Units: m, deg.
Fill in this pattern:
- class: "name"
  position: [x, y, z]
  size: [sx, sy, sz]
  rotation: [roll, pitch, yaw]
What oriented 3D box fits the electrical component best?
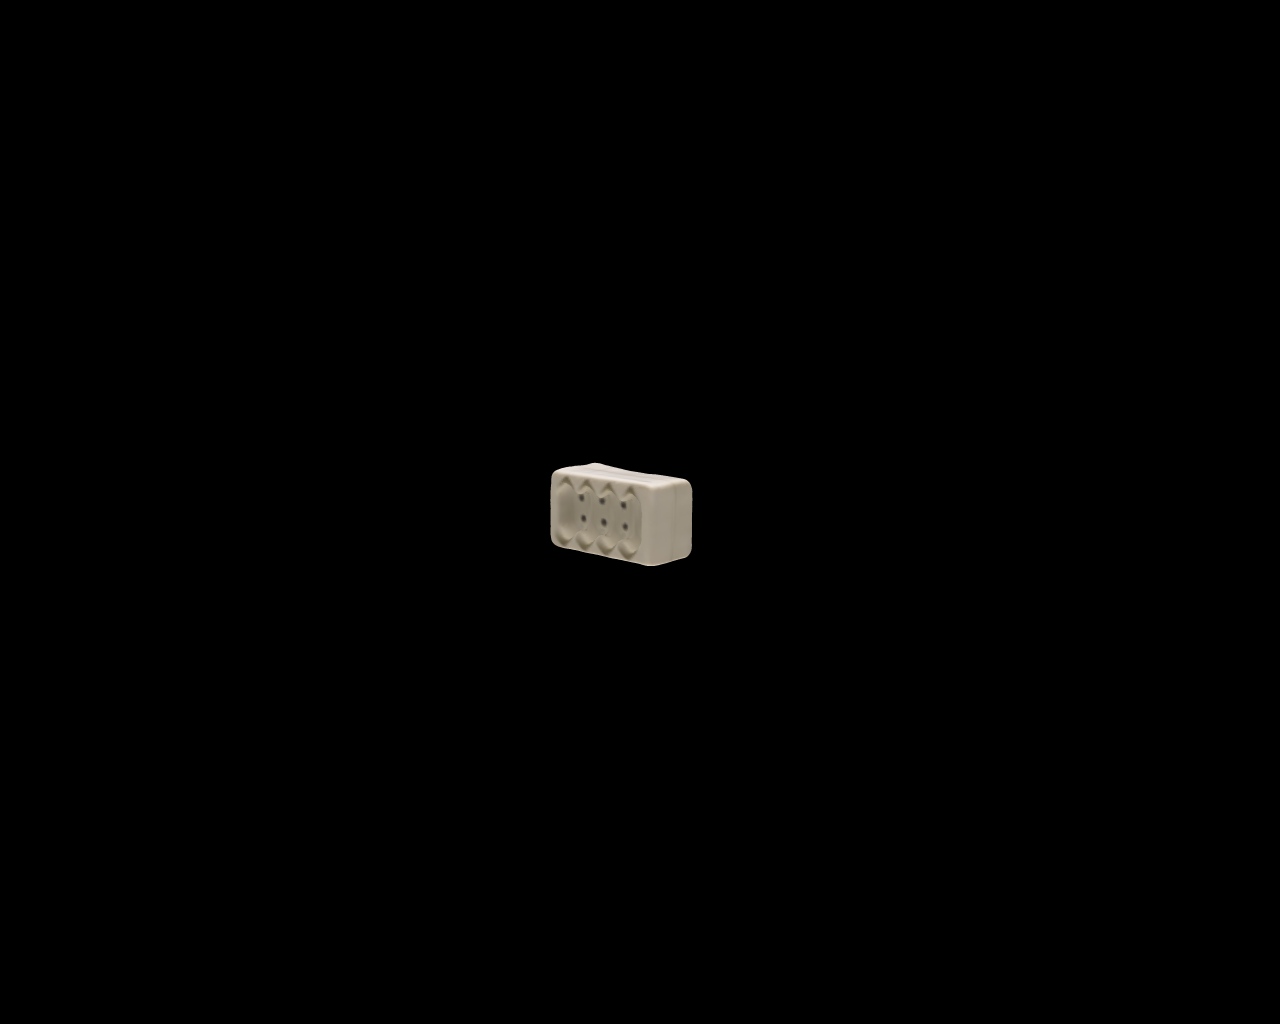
- class: "electrical component"
  position: [0.001, -0.003, 0.650]
  size: [0.083, 0.047, 0.076]
  rotation: [11, 17, 42]
